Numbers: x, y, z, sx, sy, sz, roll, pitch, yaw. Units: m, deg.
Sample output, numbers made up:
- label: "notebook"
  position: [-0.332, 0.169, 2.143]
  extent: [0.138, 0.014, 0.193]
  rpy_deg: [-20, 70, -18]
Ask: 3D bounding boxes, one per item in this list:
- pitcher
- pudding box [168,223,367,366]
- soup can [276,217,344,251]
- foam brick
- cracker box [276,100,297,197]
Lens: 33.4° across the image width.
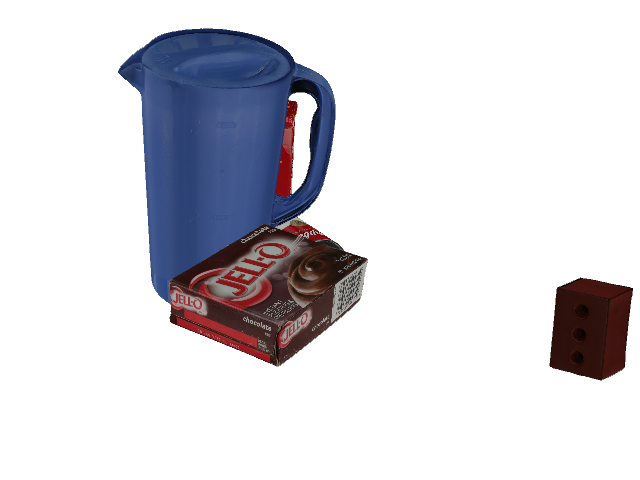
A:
- label: "pitcher"
  position: [-0.087, -0.058, 0.964]
  extent: [0.149, 0.243, 0.144]
  rpy_deg: [30, 39, 34]
- label: "pudding box"
  position: [-0.034, 0.034, 0.725]
  extent: [0.090, 0.039, 0.113]
  rpy_deg: [19, 29, 26]
- label: "soup can"
  position: [-0.027, 0.013, 1.139]
  extent: [0.068, 0.068, 0.102]
  rpy_deg: [0, 21, -34]
- label: "foam brick"
  position: [0.242, 0.079, 0.957]
  extent: [0.053, 0.078, 0.051]
  rpy_deg: [12, 18, 37]
- label: "cracker box"
  position: [-0.116, -0.064, 1.301]
  extent: [0.164, 0.214, 0.072]
  rpy_deg: [3, 22, -2]
